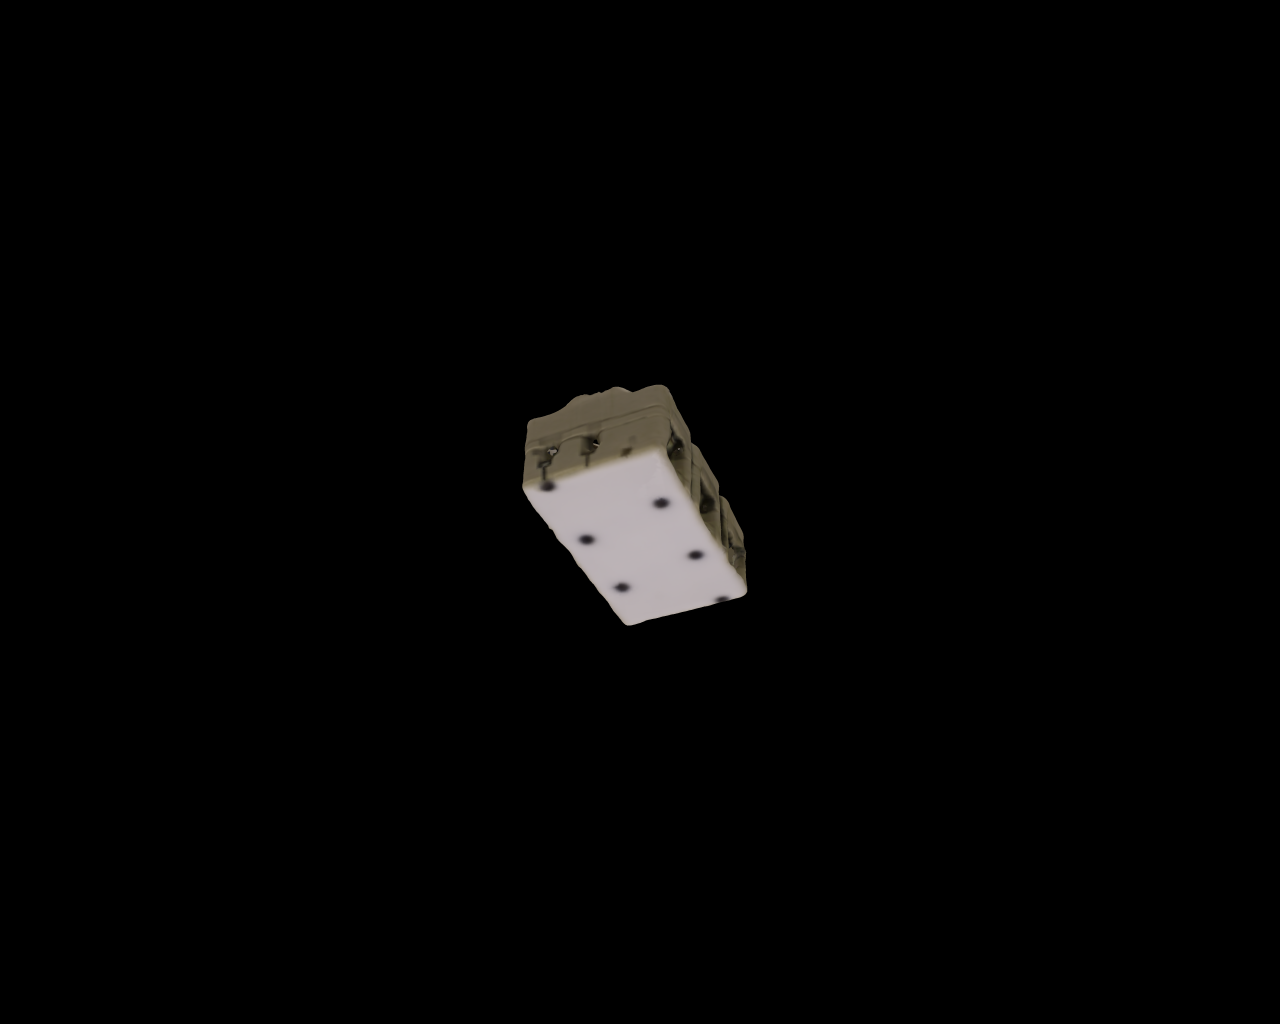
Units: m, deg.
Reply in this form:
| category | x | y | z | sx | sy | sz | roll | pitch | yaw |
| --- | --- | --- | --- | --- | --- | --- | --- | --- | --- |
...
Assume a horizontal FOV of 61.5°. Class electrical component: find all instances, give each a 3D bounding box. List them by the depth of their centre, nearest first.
| category | x | y | z | sx | sy | sz | roll | pitch | yaw |
| --- | --- | --- | --- | --- | --- | --- | --- | --- | --- |
| electrical component | 0.001 | -0.003 | 0.650 | 0.089 | 0.062 | 0.150 | -14 | -42 | 17 |
